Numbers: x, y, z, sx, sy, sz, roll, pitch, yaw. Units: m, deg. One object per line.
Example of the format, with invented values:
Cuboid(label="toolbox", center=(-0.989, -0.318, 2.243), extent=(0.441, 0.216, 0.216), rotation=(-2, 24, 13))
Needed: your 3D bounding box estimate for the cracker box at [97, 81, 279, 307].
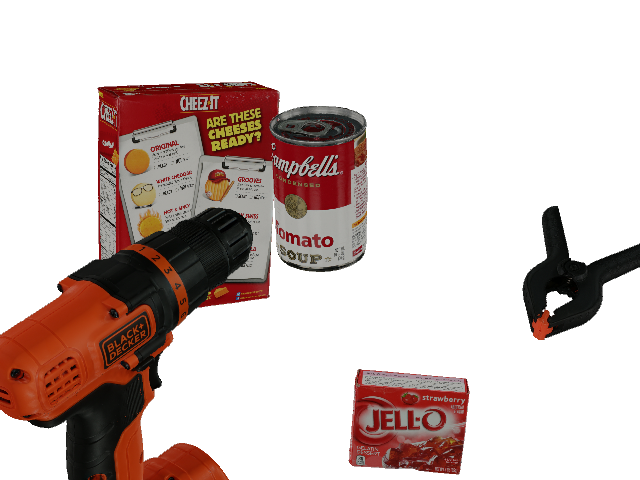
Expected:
Cuboid(label="cracker box", center=(-0.130, -0.043, 1.035), extent=(0.163, 0.214, 0.072), rotation=(-7, 19, -29))

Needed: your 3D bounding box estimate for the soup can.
Cuboid(label="soup can", center=(-0.001, -0.037, 0.765), extent=(0.068, 0.102, 0.068), rotation=(-1, 28, 0))

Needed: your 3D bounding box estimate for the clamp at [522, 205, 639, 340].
Cuboid(label="clamp", center=(0.252, 0.030, 1.101), extent=(0.120, 0.039, 0.171), rotation=(27, 50, 31))

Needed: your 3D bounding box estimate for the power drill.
Cuboid(label="power drill", center=(-0.099, 0.089, 0.619), extent=(0.057, 0.188, 0.184), rotation=(20, 39, 36))

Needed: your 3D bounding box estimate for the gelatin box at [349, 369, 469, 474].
Cuboid(label="gelatin box", center=(0.069, 0.143, 0.840), extent=(0.089, 0.073, 0.030), rotation=(4, 20, 3))
